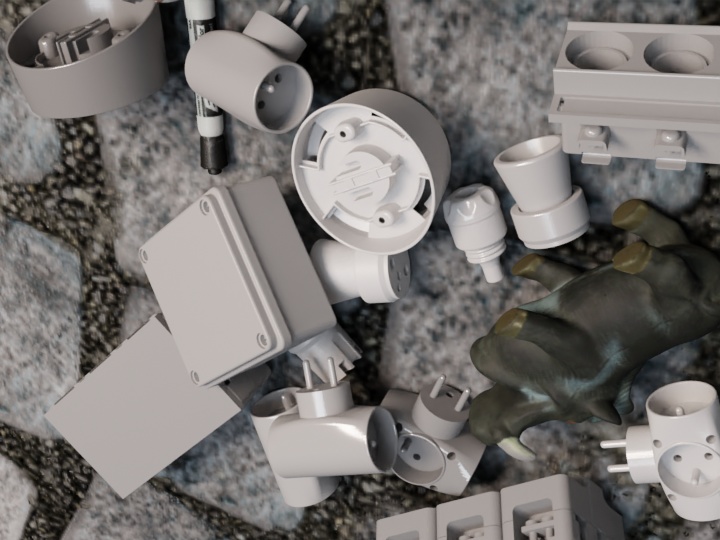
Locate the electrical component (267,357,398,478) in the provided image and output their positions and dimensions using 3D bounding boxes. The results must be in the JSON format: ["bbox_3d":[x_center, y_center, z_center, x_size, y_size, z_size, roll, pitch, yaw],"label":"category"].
[{"bbox_3d":[-0.021,0.097,0.716,0.077,0.043,0.079,-9,92,29],"label":"electrical component"}]

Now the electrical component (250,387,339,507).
[{"bbox_3d":[-0.032,0.127,0.780,0.079,0.043,0.077,-9,111,26],"label":"electrical component"}]

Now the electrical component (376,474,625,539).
[{"bbox_3d":[0.095,0.191,0.735,0.150,0.061,0.089,-22,138,30],"label":"electrical component"}]

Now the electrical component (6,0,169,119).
[{"bbox_3d":[-0.169,-0.137,0.675,0.099,0.099,0.064,2,122,21],"label":"electrical component"}]

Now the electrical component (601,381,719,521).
[{"bbox_3d":[0.194,0.116,0.682,0.079,0.044,0.077,-10,111,27],"label":"electrical component"}]

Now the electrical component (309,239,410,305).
[{"bbox_3d":[0.000,0.000,0.702,0.055,0.045,0.045,-4,113,23],"label":"electrical component"}]

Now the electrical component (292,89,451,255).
[{"bbox_3d":[0.007,-0.061,0.657,0.099,0.064,0.099,9,118,18],"label":"electrical component"}]

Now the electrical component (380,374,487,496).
[{"bbox_3d":[0.051,0.105,0.734,0.077,0.044,0.079,28,123,7],"label":"electrical component"}]

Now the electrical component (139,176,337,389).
[{"bbox_3d":[-0.082,0.010,0.703,0.109,0.056,0.108,-30,82,49],"label":"electrical component"}]

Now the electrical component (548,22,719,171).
[{"bbox_3d":[0.169,-0.092,0.574,0.121,0.078,0.063,7,139,19],"label":"electrical component"}]

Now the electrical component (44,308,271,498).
[{"bbox_3d":[-0.149,0.090,0.799,0.089,0.061,0.150,48,122,-6],"label":"electrical component"}]

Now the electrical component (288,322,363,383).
[{"bbox_3d":[-0.026,0.051,0.743,0.040,0.040,0.046,-35,104,32],"label":"electrical component"}]

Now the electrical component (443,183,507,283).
[{"bbox_3d":[0.075,-0.021,0.668,0.035,0.035,0.061,-10,115,26],"label":"electrical component"}]

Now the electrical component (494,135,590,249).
[{"bbox_3d":[0.108,-0.046,0.635,0.045,0.045,0.055,-12,110,27],"label":"electrical component"}]

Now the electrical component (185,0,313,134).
[{"bbox_3d":[-0.059,-0.130,0.655,0.077,0.043,0.079,32,88,42],"label":"electrical component"}]
